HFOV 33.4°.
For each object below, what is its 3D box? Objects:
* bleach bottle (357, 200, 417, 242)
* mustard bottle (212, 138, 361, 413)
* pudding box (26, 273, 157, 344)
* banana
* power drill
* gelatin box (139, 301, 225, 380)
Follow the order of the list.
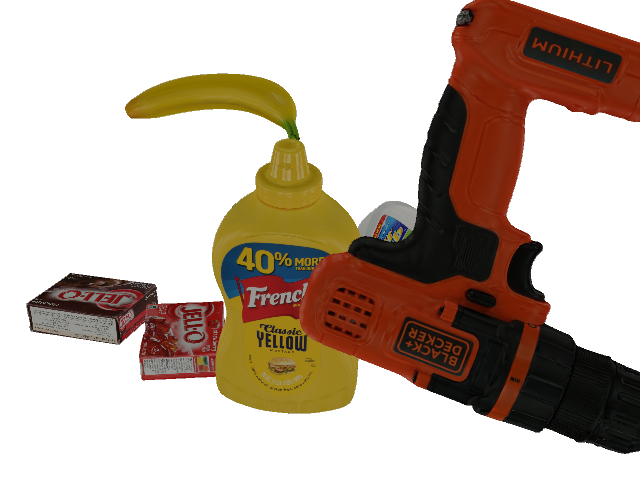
[{"bbox_3d":[0.072,0.026,0.886,0.068,0.102,0.251,20,5,-16],"label":"bleach bottle"},{"bbox_3d":[-0.021,0.023,0.688,0.096,0.192,0.058,6,33,6],"label":"mustard bottle"},{"bbox_3d":[-0.247,0.073,1.160,0.114,0.039,0.090,4,21,19],"label":"pudding box"},{"bbox_3d":[-0.105,-0.145,1.105,0.198,0.037,0.069,9,47,19],"label":"banana"},{"bbox_3d":[0.101,-0.006,0.503,0.184,0.188,0.057,20,6,3],"label":"power drill"},{"bbox_3d":[-0.124,0.089,0.973,0.073,0.030,0.089,-2,29,-2],"label":"gelatin box"}]
